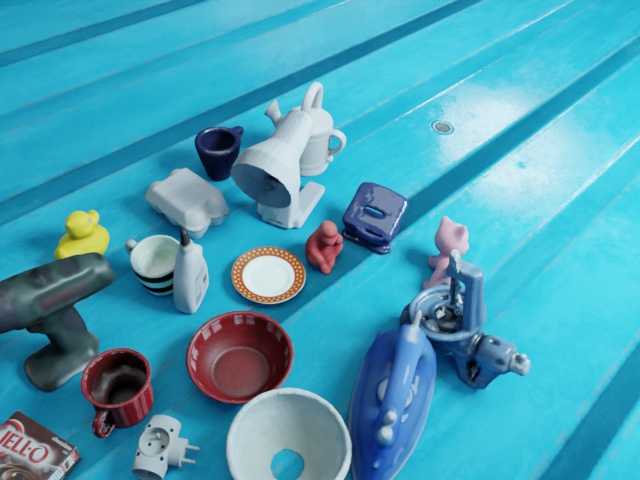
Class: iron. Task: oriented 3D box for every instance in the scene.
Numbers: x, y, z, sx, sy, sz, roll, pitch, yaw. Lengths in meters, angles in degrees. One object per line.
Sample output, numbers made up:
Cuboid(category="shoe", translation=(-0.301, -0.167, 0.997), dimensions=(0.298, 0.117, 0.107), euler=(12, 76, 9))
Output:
Cuboid(category="iron", translation=(0.105, 0.227, 0.816), dimensions=(0.118, 0.141, 0.258), euler=(16, 48, 8))

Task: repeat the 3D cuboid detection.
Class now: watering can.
Cuboid(category="watering can", translation=(-0.031, -0.236, 1.182), dimensions=(0.173, 0.194, 0.101), euler=(4, 48, -4))

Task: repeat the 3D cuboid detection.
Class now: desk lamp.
Cuboid(category="desk lamp", translation=(-0.070, -0.122, 1.061), dimensions=(0.117, 0.213, 0.203), euler=(21, 49, 12))

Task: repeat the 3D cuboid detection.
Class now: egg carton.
Cuboid(category="egg carton", translation=(-0.251, -0.072, 1.090), dimensions=(0.150, 0.069, 0.107), euler=(33, 52, 21))

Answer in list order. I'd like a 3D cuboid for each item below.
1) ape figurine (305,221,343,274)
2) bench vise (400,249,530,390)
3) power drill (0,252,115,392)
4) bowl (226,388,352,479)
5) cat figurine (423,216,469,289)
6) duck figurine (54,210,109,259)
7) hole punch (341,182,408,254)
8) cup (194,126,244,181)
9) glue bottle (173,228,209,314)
Cuboid(category="ape figurine", translation=(0.010, 0.004, 1.039), dimensions=(0.078, 0.092, 0.076), euler=(-22, 54, -24))
Cuboid(category="bench vise", translation=(0.235, 0.114, 0.881), dimensions=(0.207, 0.220, 0.121), euler=(20, 49, 11))
Cuboid(category="power drill", translation=(-0.391, 0.121, 0.804), dimensions=(0.075, 0.208, 0.230), euler=(36, 53, 24))
Cuboid(category="bowl", translation=(-0.044, 0.293, 0.782), dimensions=(0.167, 0.075, 0.167), euler=(4, 48, -4))
Cuboid(category="cat figurine", translation=(0.234, 0.024, 1.032), dimensions=(0.067, 0.118, 0.128), euler=(12, 48, 4))
Cuboid(category="duck figurine", translation=(-0.421, -0.009, 1.000), dimensions=(0.077, 0.086, 0.105), euler=(25, 50, 15))
Cuboid(category="hole punch", translation=(0.105, -0.043, 1.095), dimensions=(0.108, 0.091, 0.101), euler=(24, 50, 14))
Cuboid(category="cup", translation=(-0.199, -0.177, 1.174), dimensions=(0.091, 0.095, 0.118), euler=(30, 51, 20))
Cuboid(category="glue bottle", translation=(-0.211, 0.041, 0.922), dimensions=(0.037, 0.173, 0.078), euler=(14, 48, 6))
